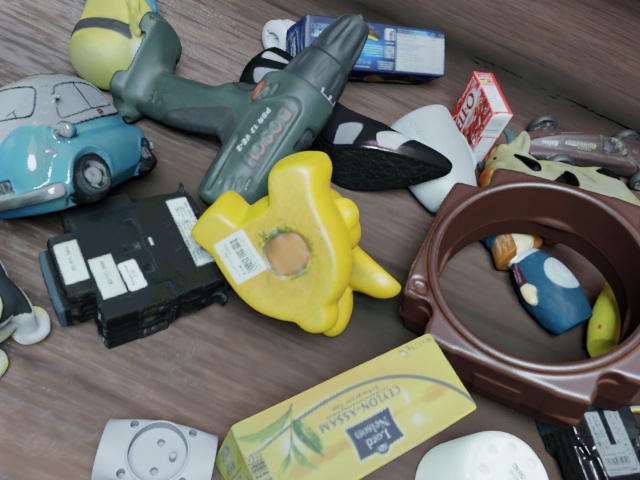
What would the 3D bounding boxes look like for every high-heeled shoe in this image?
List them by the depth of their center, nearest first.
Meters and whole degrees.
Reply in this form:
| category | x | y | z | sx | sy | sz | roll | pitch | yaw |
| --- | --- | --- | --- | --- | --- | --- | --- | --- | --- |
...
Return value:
| category | x | y | z | sx | sy | sz | roll | pitch | yaw |
| --- | --- | --- | --- | --- | --- | --- | --- | --- | --- |
| high-heeled shoe | 0.025 | -0.140 | 0.592 | 0.249 | 0.086 | 0.145 | 11 | 65 | 6 |

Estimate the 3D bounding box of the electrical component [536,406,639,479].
| category | x | y | z | sx | sy | sz | roll | pitch | yaw |
| --- | --- | --- | --- | --- | --- | --- | --- | --- | --- |
| electrical component | 0.241 | 0.168 | 0.483 | 0.075 | 0.047 | 0.119 | 5 | 56 | -16 |

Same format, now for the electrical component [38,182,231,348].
| category | x | y | z | sx | sy | sz | roll | pitch | yaw |
| --- | --- | --- | --- | --- | --- | --- | --- | --- | --- |
| electrical component | -0.157 | 0.020 | 0.449 | 0.134 | 0.058 | 0.115 | -16 | 60 | -27 |

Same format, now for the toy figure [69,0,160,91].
| category | x | y | z | sx | sy | sz | roll | pitch | yaw |
| --- | --- | --- | --- | --- | --- | --- | --- | --- | --- |
| toy figure | -0.225 | -0.243 | 0.598 | 0.089 | 0.082 | 0.180 | -9 | 65 | -1 |

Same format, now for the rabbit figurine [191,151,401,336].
| category | x | y | z | sx | sy | sz | roll | pitch | yaw |
| --- | --- | --- | --- | --- | --- | --- | --- | --- | --- |
| rabbit figurine | -0.001 | -0.001 | 0.470 | 0.162 | 0.122 | 0.173 | 49 | 16 | -6 |

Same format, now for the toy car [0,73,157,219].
| category | x | y | z | sx | sy | sz | roll | pitch | yaw |
| --- | --- | --- | --- | --- | --- | --- | --- | --- | --- |
| toy car | -0.211 | -0.083 | 0.439 | 0.109 | 0.102 | 0.162 | -6 | 22 | 19 |

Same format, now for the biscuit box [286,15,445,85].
| category | x | y | z | sx | sy | sz | roll | pitch | yaw |
| --- | --- | --- | --- | --- | --- | --- | --- | --- | --- |
| biscuit box | 0.059 | -0.234 | 0.674 | 0.203 | 0.063 | 0.059 | -4 | 97 | -25 |

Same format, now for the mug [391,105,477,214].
| category | x | y | z | sx | sy | sz | roll | pitch | yaw |
| --- | --- | --- | --- | --- | --- | --- | --- | --- | --- |
| mug | 0.137 | -0.086 | 0.614 | 0.109 | 0.081 | 0.107 | -7 | 69 | -40 |

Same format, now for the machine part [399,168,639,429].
| category | x | y | z | sx | sy | sz | roll | pitch | yaw |
| --- | --- | --- | --- | --- | --- | --- | --- | --- | --- |
| machine part | 0.188 | 0.043 | 0.479 | 0.201 | 0.087 | 0.201 | 20 | 61 | 21 |

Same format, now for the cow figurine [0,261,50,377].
| category | x | y | z | sx | sy | sz | roll | pitch | yaw |
| --- | --- | --- | --- | --- | --- | --- | --- | --- | --- |
| cow figurine | -0.275 | 0.017 | 0.388 | 0.167 | 0.098 | 0.068 | 42 | 61 | 12 |

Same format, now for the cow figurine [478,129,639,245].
| category | x | y | z | sx | sy | sz | roll | pitch | yaw |
| --- | --- | --- | --- | --- | --- | --- | --- | --- | --- |
| cow figurine | 0.270 | -0.060 | 0.626 | 0.195 | 0.085 | 0.127 | 3 | 48 | -23 |

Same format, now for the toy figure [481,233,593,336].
| category | x | y | z | sx | sy | sz | roll | pitch | yaw |
| --- | --- | --- | --- | --- | --- | --- | --- | --- | --- |
| toy figure | 0.222 | 0.027 | 0.572 | 0.064 | 0.058 | 0.154 | 18 | 37 | -57 |

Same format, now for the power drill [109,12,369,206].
| category | x | y | z | sx | sy | sz | roll | pitch | yaw |
| --- | --- | --- | --- | --- | --- | --- | --- | --- | --- |
| power drill | -0.087 | -0.150 | 0.534 | 0.207 | 0.086 | 0.232 | 26 | 87 | 8 |

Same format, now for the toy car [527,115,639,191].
| category | x | y | z | sx | sy | sz | roll | pitch | yaw |
| --- | --- | --- | --- | --- | --- | --- | --- | --- | --- |
| toy car | 0.370 | -0.121 | 0.726 | 0.202 | 0.053 | 0.089 | 8 | 57 | -14 |

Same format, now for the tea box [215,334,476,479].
| category | x | y | z | sx | sy | sz | roll | pitch | yaw |
| --- | --- | --- | --- | --- | --- | --- | --- | --- | --- |
| tea box | 0.017 | 0.142 | 0.396 | 0.169 | 0.098 | 0.068 | -16 | 63 | -29 |
